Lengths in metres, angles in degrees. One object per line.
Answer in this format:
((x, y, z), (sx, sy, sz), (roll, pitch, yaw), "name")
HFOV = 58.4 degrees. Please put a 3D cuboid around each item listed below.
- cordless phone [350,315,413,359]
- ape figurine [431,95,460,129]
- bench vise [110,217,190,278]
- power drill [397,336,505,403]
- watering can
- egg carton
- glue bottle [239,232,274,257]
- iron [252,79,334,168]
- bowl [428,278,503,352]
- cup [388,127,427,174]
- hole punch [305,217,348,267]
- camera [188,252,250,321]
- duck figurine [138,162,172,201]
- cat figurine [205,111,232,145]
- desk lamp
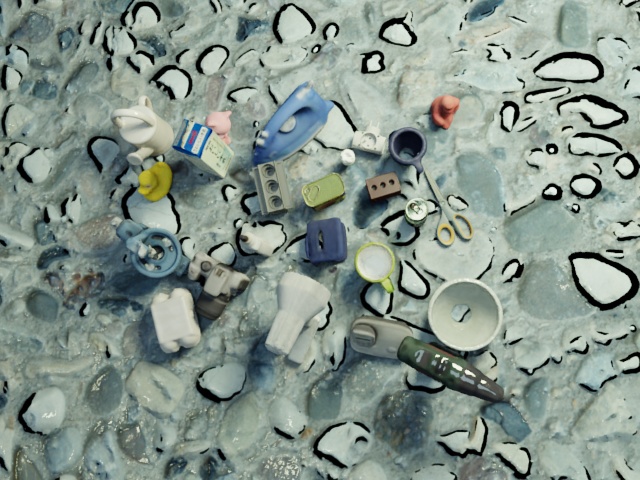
((0.137, 0.222, 1.290), (0.147, 0.185, 0.094), (6, 84, 8), "cordless phone")
((0.304, -0.321, 1.385), (0.078, 0.092, 0.076), (-30, 80, 3), "ape figurine")
((-0.431, 0.019, 1.367), (0.207, 0.220, 0.121), (16, 85, 9), "bench vise")
((0.279, 0.279, 1.254), (0.229, 0.208, 0.076), (24, 86, 9), "power drill")
((-0.443, -0.274, 1.418), (0.101, 0.194, 0.173), (-20, 81, 4), "watering can")
((-0.354, 0.197, 1.412), (0.107, 0.069, 0.150), (-18, 81, 5), "egg carton")
((-0.162, 0.005, 1.360), (0.078, 0.173, 0.037), (25, 87, 10), "glue bottle")
((-0.088, -0.282, 1.403), (0.118, 0.141, 0.258), (43, 90, 10), "iron")
((0.333, 0.172, 1.329), (0.167, 0.075, 0.167), (-1, 83, 7), "bowl")
((0.217, -0.205, 1.379), (0.091, 0.095, 0.118), (-28, 80, 3), "cup")
((0.013, 0.005, 1.380), (0.101, 0.091, 0.109), (-6, 82, 6), "hole punch")
((-0.266, 0.117, 1.395), (0.143, 0.101, 0.137), (27, 87, 10), "camera")
((-0.426, -0.155, 1.456), (0.077, 0.086, 0.104), (26, 87, 10), "duck figurine")
((-0.274, -0.281, 1.437), (0.127, 0.118, 0.067), (-10, 82, 6), "cat figurine")
((-0.056, 0.182, 1.305), (0.117, 0.213, 0.203), (21, 86, 9), "desk lamp")
